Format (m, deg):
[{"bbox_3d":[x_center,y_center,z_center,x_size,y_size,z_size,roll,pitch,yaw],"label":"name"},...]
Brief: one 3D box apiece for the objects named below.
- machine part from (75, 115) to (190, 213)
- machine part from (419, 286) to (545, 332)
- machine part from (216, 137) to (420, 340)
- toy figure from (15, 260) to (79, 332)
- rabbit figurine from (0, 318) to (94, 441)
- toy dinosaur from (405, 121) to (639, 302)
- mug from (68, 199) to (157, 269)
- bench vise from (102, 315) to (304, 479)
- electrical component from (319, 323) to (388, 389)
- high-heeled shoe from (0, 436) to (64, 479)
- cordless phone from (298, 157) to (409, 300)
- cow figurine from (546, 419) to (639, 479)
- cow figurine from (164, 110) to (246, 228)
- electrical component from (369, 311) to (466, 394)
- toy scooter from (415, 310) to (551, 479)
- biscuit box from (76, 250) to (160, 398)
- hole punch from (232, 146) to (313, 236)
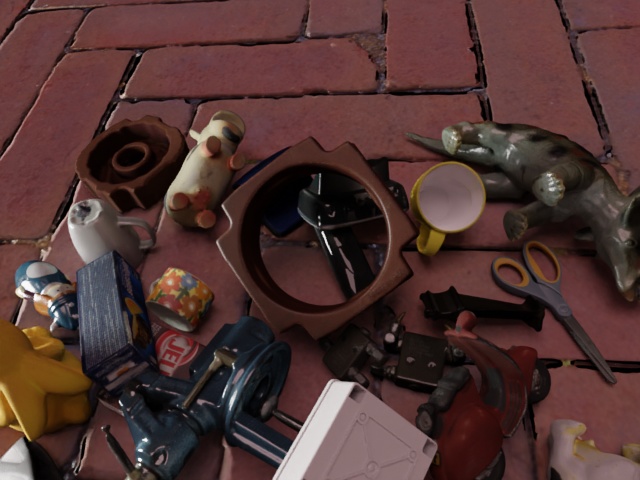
[{"bbox_3d":[-0.298,-0.124,0.868,0.179,0.056,0.179,-5,53,6],"label":"machine part"},{"bbox_3d":[0.190,0.081,0.634,0.139,0.084,0.039,5,97,5],"label":"machine part"},{"bbox_3d":[-0.001,-0.002,0.638,0.201,0.087,0.201,-37,84,5],"label":"machine part"},{"bbox_3d":[-0.356,0.072,0.714,0.155,0.057,0.064,23,59,38],"label":"toy figure"},{"bbox_3d":[-0.337,0.152,0.594,0.163,0.173,0.122,26,57,30],"label":"rabbit figurine"},{"bbox_3d":[0.296,-0.093,0.725,0.192,0.131,0.405,-10,39,-22],"label":"toy dinosaur"},{"bbox_3d":[-0.291,-0.007,0.746,0.110,0.107,0.081,-7,54,6],"label":"mug"},{"bbox_3d":[-0.075,0.186,0.548,0.241,0.128,0.224,22,37,19],"label":"bench vise"},{"bbox_3d":[0.036,0.130,0.629,0.063,0.021,0.094,-54,40,1],"label":"electrical component"},{"bbox_3d":[-0.242,0.256,0.535,0.249,0.086,0.145,-15,47,18],"label":"high-heeled shoe"},{"bbox_3d":[0.064,-0.010,0.724,0.146,0.088,0.184,-13,70,-25],"label":"cordless phone"},{"bbox_3d":[0.298,0.237,0.502,0.168,0.068,0.098,10,61,19],"label":"cow figurine"},{"bbox_3d":[-0.168,-0.109,0.810,0.127,0.085,0.195,-6,57,58],"label":"cow figurine"},{"bbox_3d":[0.116,0.131,0.622,0.102,0.045,0.078,15,55,19],"label":"electrical component"},{"bbox_3d":[0.157,0.154,0.549,0.184,0.135,0.075,-43,17,-25],"label":"toy scooter"},{"bbox_3d":[-0.252,0.093,0.660,0.063,0.059,0.203,-32,40,-4],"label":"biscuit box"},{"bbox_3d":[-0.061,-0.086,0.787,0.142,0.092,0.116,-40,54,-16],"label":"hole punch"}]
